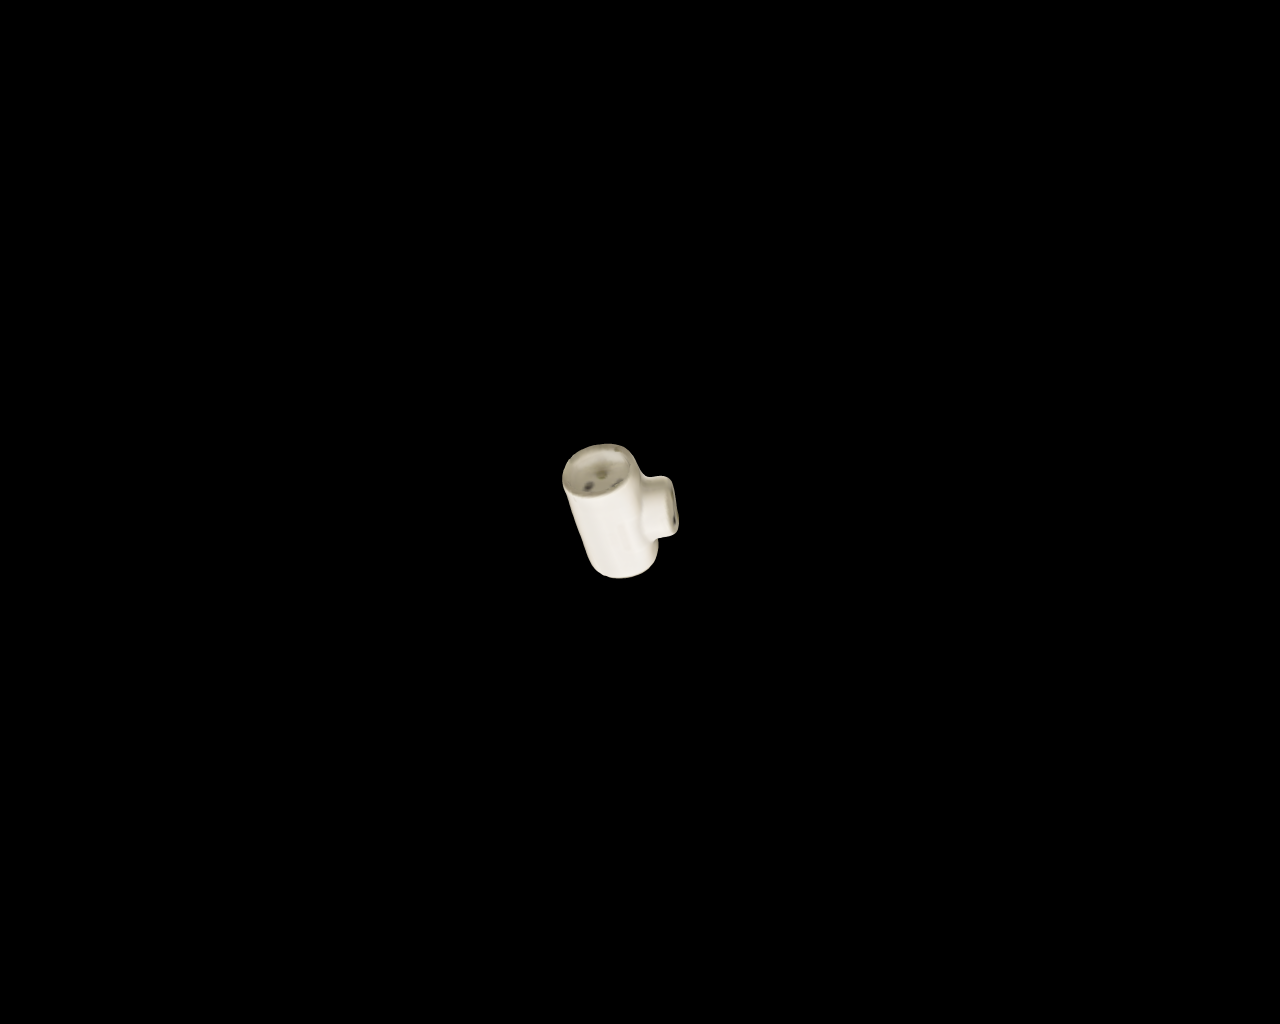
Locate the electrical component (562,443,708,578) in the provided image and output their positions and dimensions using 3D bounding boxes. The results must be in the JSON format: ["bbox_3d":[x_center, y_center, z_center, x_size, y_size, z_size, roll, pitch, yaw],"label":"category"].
[{"bbox_3d":[0.001,-0.003,0.650,0.079,0.043,0.077,-8,-43,9],"label":"electrical component"}]
